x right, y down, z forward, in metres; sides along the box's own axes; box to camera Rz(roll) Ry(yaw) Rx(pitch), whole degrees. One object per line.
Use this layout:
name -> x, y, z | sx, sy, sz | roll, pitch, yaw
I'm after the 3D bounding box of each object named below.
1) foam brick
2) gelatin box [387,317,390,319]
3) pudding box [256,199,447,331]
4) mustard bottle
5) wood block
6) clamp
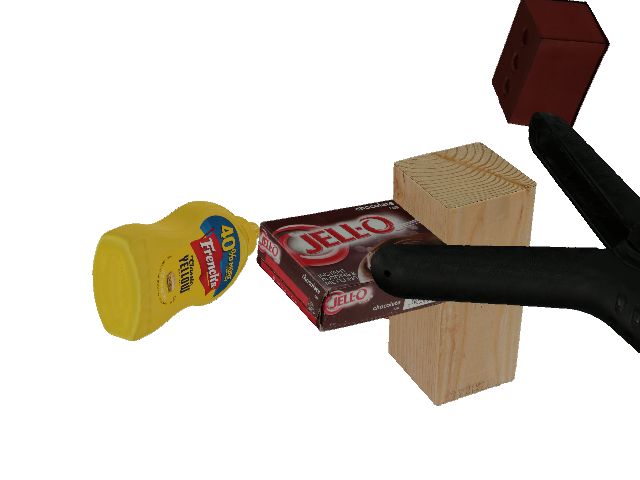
foam brick -> 0.161, -0.126, 0.758 | 0.051, 0.053, 0.078 | 1, -45, -13
gelatin box -> 0.083, 0.055, 1.337 | 0.073, 0.089, 0.030 | 10, 32, 25
pudding box -> 0.026, 0.014, 0.723 | 0.113, 0.039, 0.090 | -9, 35, -31
mustard bottle -> -0.119, 0.016, 0.967 | 0.058, 0.096, 0.191 | 12, 22, 32
wood block -> 0.121, 0.030, 0.944 | 0.090, 0.206, 0.091 | -15, 35, -21
clamp -> 0.139, 0.016, 0.490 | 0.210, 0.036, 0.164 | 32, 49, 32
